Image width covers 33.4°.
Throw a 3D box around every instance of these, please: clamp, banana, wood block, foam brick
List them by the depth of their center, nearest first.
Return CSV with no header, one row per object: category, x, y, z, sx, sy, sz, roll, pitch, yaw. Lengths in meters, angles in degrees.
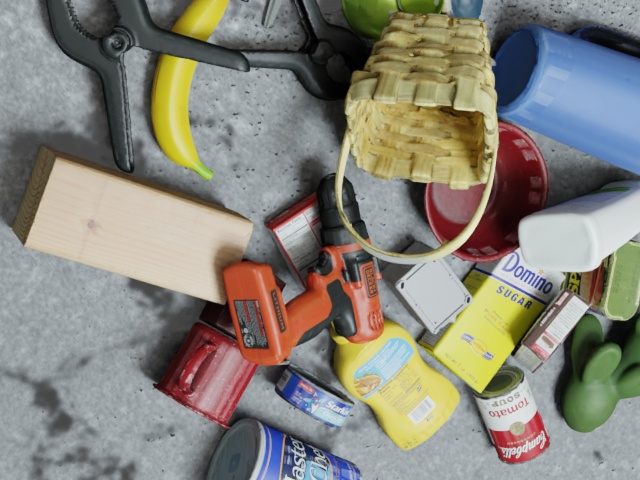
clamp,-0.195,-0.178,1.021,0.210,0.036,0.164,42,97,-10
wood block,-0.183,-0.014,1.051,0.205,0.090,0.091,19,94,-26
banana,-0.134,-0.160,1.071,0.069,0.037,0.198,2,100,-31
clamp,-0.004,-0.209,1.114,0.171,0.039,0.120,22,102,-32
foam brick,-0.082,0.064,1.126,0.051,0.053,0.078,32,80,-25

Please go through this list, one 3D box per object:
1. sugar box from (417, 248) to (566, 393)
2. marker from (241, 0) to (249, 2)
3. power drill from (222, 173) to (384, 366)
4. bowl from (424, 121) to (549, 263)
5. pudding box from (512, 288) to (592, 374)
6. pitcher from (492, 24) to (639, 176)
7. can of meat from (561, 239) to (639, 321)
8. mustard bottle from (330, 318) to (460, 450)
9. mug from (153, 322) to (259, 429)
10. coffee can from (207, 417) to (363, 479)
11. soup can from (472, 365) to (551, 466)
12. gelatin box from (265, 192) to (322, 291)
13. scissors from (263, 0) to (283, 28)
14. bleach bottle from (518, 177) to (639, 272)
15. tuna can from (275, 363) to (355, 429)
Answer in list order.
sugar box,0.205,0.083,1.263,0.093,0.048,0.176,40,85,-26
marker,-0.060,-0.301,1.082,0.020,0.020,0.121,15,95,-25
power drill,-0.011,0.036,1.082,0.187,0.057,0.184,-20,100,-45
bowl,0.178,-0.058,1.217,0.161,0.055,0.162,-5,103,-22
pudding box,0.273,0.109,1.265,0.039,0.113,0.090,38,83,14
pitcher,0.317,-0.168,1.221,0.242,0.149,0.145,16,108,-24
can of meat,0.345,0.041,1.294,0.057,0.084,0.102,5,99,-25
mustard bottle,0.071,0.145,1.211,0.096,0.058,0.191,-42,114,-4
mug,-0.117,0.136,1.102,0.093,0.117,0.081,27,82,17
coffee can,-0.038,0.266,1.165,0.140,0.103,0.103,29,89,-26
soup can,0.231,0.211,1.289,0.068,0.069,0.102,-30,110,-15
gelatin box,-0.008,0.001,1.163,0.073,0.030,0.089,-34,112,-13
scissors,-0.003,-0.316,1.106,0.096,0.016,0.202,2,103,-26
bleach bottle,0.337,-0.029,1.239,0.250,0.103,0.068,-21,105,-44
tuna can,-0.007,0.171,1.168,0.086,0.086,0.034,31,89,-26
